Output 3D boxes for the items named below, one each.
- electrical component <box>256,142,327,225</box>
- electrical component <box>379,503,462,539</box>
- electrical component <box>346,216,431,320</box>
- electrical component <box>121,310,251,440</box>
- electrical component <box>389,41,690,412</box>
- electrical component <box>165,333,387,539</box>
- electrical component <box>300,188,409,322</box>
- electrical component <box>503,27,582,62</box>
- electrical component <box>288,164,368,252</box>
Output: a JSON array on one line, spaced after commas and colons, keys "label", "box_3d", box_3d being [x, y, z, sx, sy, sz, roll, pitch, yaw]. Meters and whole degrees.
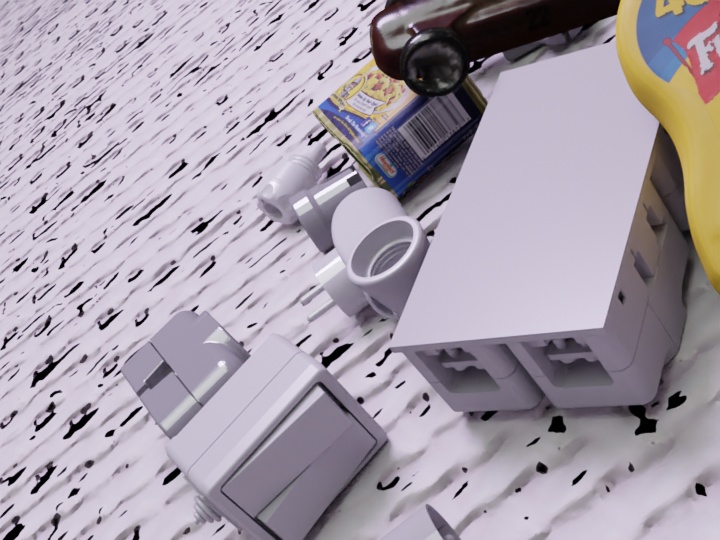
[{"label": "electrical component", "box_3d": [-0.043, -0.062, 0.727, 0.035, 0.035, 0.061, 2, 49, 46]}, {"label": "electrical component", "box_3d": [0.008, 0.136, 0.433, 0.081, 0.043, 0.043, -38, 33, 4]}, {"label": "electrical component", "box_3d": [0.029, 0.010, 0.541, 0.044, 0.065, 0.044, -27, 36, 21]}, {"label": "electrical component", "box_3d": [-0.086, 0.065, 0.603, 0.059, 0.053, 0.095, -45, 33, -7]}, {"label": "electrical component", "box_3d": [0.101, -0.023, 0.513, 0.105, 0.060, 0.186, -9, 44, 39]}, {"label": "electrical component", "box_3d": [-0.043, 0.090, 0.522, 0.096, 0.061, 0.061, -47, 34, -11]}, {"label": "electrical component", "box_3d": [0.000, 0.000, 0.602, 0.079, 0.043, 0.077, -37, 33, 6]}, {"label": "electrical component", "box_3d": [0.120, -0.167, 0.676, 0.083, 0.047, 0.075, -27, 36, 18]}, {"label": "electrical component", "box_3d": [-0.015, -0.039, 0.669, 0.046, 0.040, 0.040, -32, 33, 2]}]
